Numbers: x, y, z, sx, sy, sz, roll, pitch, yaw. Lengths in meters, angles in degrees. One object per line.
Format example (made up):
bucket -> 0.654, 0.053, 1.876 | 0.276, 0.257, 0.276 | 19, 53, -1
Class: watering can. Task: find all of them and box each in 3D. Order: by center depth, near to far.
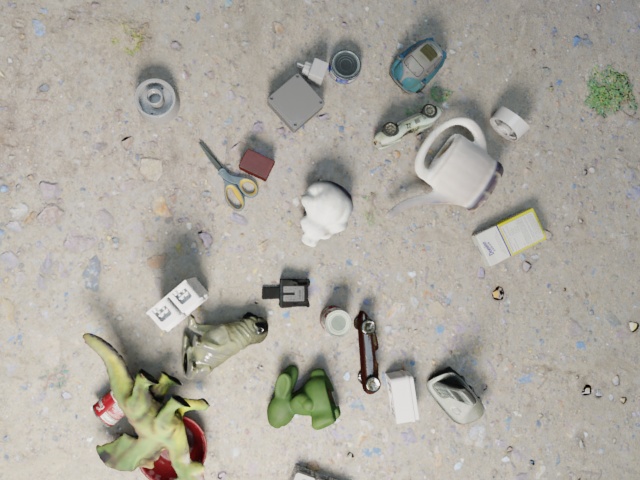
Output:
watering can -> 0.333, -0.151, 1.329 | 0.224, 0.103, 0.350 | 34, 82, -4

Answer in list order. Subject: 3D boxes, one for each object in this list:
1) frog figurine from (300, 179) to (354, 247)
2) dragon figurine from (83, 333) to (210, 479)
frog figurine -> 0.004, -0.064, 1.279 | 0.136, 0.122, 0.161 | 44, 70, -22
dragon figurine -> -0.408, 0.407, 1.146 | 0.410, 0.122, 0.243 | 34, 90, 0
